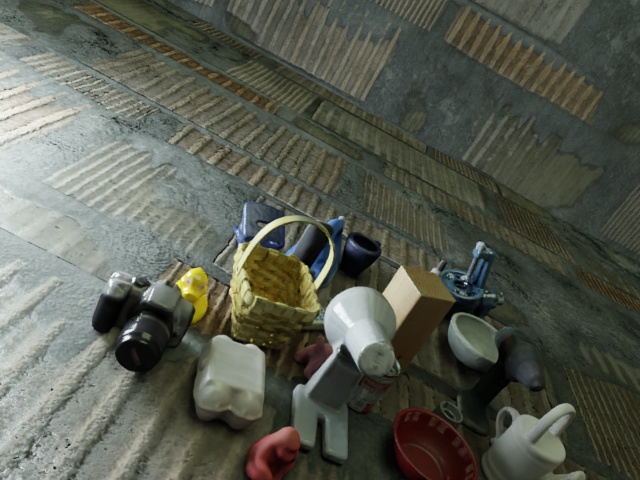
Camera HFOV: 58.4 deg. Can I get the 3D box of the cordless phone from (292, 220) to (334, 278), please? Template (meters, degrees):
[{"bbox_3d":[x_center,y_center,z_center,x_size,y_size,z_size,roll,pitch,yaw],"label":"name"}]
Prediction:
[{"bbox_3d":[-0.064,0.020,1.165,0.148,0.185,0.094,19,27,-21],"label":"cordless phone"}]

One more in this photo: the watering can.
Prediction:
[{"bbox_3d":[0.385,0.364,1.005,0.172,0.194,0.101,41,28,22],"label":"watering can"}]

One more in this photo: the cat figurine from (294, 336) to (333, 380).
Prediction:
[{"bbox_3d":[0.032,0.188,1.041,0.128,0.117,0.067,2,37,-45],"label":"cat figurine"}]

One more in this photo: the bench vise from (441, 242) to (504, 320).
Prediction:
[{"bbox_3d":[0.391,0.103,1.457,0.208,0.219,0.121,8,33,-39],"label":"bench vise"}]

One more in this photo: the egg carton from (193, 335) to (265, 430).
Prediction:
[{"bbox_3d":[-0.137,0.213,0.873,0.107,0.069,0.150,22,27,-17],"label":"egg carton"}]

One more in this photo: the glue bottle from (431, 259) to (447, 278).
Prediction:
[{"bbox_3d":[0.247,0.115,1.337,0.078,0.173,0.037,42,28,24],"label":"glue bottle"}]

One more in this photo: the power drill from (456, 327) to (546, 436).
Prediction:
[{"bbox_3d":[0.354,0.276,1.116,0.075,0.208,0.230,29,25,-2],"label":"power drill"}]

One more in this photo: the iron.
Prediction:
[{"bbox_3d":[0.012,0.005,1.325,0.118,0.141,0.259,33,26,5],"label":"iron"}]

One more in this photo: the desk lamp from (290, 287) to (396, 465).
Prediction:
[{"bbox_3d":[0.047,0.204,0.917,0.118,0.213,0.203,24,26,-12],"label":"desk lamp"}]

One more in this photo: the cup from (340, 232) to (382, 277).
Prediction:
[{"bbox_3d":[0.098,0.040,1.405,0.091,0.095,0.118,43,28,25],"label":"cup"}]

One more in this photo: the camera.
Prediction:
[{"bbox_3d":[-0.270,0.120,0.863,0.143,0.100,0.137,25,26,-11],"label":"camera"}]

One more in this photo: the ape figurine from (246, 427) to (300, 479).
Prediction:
[{"bbox_3d":[-0.058,0.294,0.783,0.078,0.092,0.076,5,35,-42],"label":"ape figurine"}]

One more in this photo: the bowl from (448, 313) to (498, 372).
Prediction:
[{"bbox_3d":[0.358,0.250,1.324,0.168,0.074,0.167,24,26,-12],"label":"bowl"}]

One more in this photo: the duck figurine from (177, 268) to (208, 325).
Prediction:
[{"bbox_3d":[-0.223,0.086,0.994,0.078,0.086,0.104,23,26,-14],"label":"duck figurine"}]

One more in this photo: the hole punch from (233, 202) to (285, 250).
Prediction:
[{"bbox_3d":[-0.128,-0.021,1.282,0.109,0.091,0.101,15,29,-29],"label":"hole punch"}]
